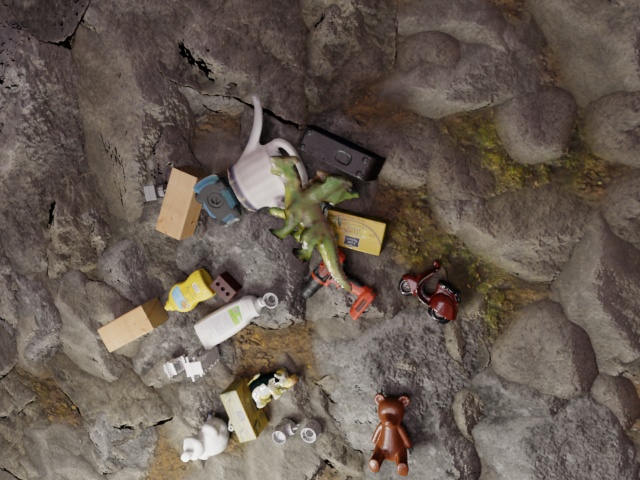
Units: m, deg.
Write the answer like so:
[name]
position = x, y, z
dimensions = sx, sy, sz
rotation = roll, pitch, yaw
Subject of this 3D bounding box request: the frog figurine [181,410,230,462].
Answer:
[frog figurine]
position = -0.368, 0.653, 1.665
dimensions = 0.123, 0.161, 0.136
rotation = 30, 108, 8

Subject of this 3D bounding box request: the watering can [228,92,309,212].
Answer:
[watering can]
position = -0.171, -0.226, 1.483
dimensions = 0.222, 0.105, 0.347
rotation = -27, 93, 19

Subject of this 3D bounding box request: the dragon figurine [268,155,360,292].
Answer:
[dragon figurine]
position = 0.004, -0.070, 1.396
dimensions = 0.409, 0.124, 0.240
rotation = 42, 105, -5
